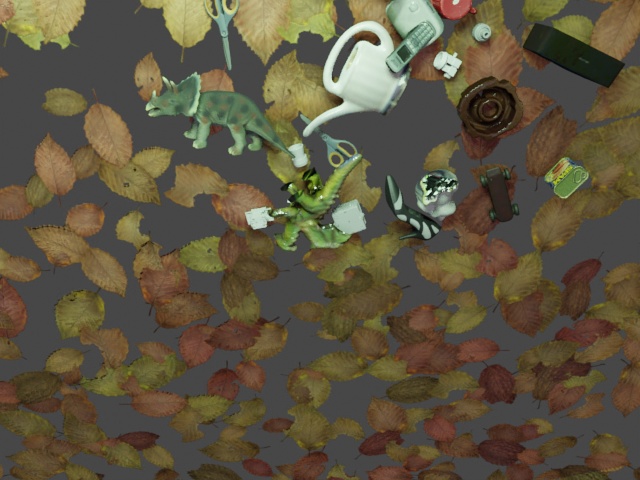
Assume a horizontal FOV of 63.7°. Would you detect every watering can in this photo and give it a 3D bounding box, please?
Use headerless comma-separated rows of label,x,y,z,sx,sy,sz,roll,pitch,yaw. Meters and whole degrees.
watering can,0.105,-0.400,1.381,0.223,0.342,0.106,21,24,-13

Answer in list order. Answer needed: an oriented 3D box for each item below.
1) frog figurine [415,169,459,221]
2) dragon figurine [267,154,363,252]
frog figurine,0.357,-0.135,1.548,0.124,0.137,0.157,41,-1,28
dragon figurine,0.005,-0.077,1.535,0.406,0.239,0.125,-24,30,26
